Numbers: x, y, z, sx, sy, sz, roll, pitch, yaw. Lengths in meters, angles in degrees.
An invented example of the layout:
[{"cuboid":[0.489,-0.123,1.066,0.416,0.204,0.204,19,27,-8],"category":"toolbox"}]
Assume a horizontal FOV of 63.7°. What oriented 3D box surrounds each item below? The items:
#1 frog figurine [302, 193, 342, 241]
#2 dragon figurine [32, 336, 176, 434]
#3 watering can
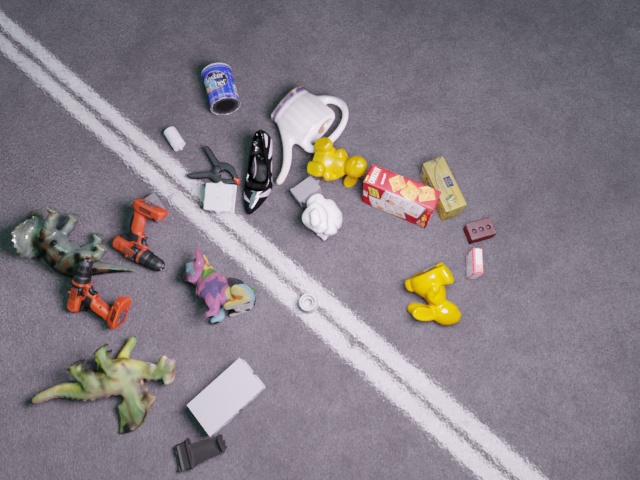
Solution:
[{"cuboid":[0.005,-0.077,1.523,0.123,0.157,0.139,-18,73,-2],"category":"frog figurine"},{"cuboid":[-0.581,0.427,1.440,0.410,0.121,0.244,-34,81,1],"category":"dragon figurine"},{"cuboid":[-0.071,-0.353,1.648,0.226,0.102,0.350,43,80,17],"category":"watering can"}]
